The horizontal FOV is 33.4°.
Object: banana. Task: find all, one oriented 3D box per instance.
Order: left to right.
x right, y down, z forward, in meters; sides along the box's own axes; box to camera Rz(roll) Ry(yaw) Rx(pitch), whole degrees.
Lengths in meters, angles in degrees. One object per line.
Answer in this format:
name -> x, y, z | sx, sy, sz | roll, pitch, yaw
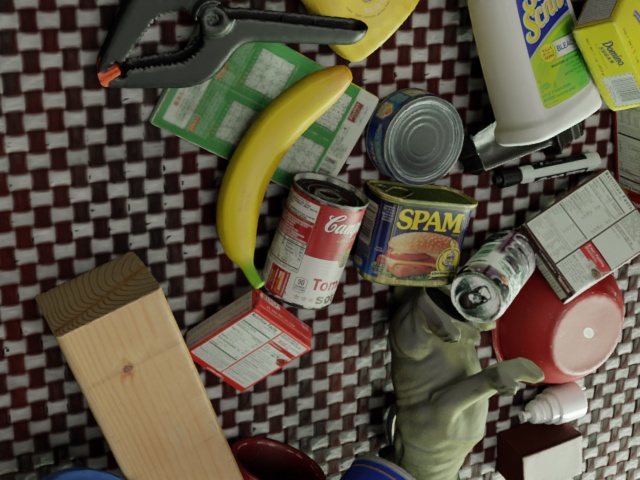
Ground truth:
banana -> -0.040, -0.062, 0.885 | 0.069, 0.037, 0.198 | 24, 98, 6

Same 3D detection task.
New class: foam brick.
foam brick -> 0.235, 0.229, 1.144 | 0.078, 0.051, 0.053 | -15, 115, -20

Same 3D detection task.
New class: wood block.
wood block -> -0.148, 0.128, 0.896 | 0.090, 0.090, 0.206 | -26, 118, -15

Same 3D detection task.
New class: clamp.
clamp -> -0.074, -0.172, 0.822 | 0.210, 0.036, 0.164 | -35, 122, 9

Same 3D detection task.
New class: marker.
marker -> 0.222, -0.069, 1.048 | 0.121, 0.020, 0.020 | -12, 113, -22

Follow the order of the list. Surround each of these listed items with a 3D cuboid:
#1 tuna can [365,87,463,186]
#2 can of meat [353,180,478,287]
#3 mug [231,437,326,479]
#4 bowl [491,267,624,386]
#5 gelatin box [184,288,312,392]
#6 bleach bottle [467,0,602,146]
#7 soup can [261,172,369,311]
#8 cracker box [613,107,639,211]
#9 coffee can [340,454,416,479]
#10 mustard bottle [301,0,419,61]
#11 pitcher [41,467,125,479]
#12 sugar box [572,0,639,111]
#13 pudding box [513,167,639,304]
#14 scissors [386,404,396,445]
tuna can -> 0.086, -0.092, 0.963 | 0.086, 0.034, 0.086 | -9, 112, -23
can of meat -> 0.085, -0.005, 0.982 | 0.101, 0.057, 0.084 | 4, 109, -27
mug -> -0.052, 0.244, 0.974 | 0.093, 0.117, 0.081 | 20, 104, -6
bowl -> 0.259, 0.087, 1.103 | 0.161, 0.055, 0.162 | -9, 113, -24
gelatin box -> -0.063, 0.088, 0.936 | 0.089, 0.030, 0.073 | -34, 126, 25
bleach bottle -> 0.165, -0.215, 0.923 | 0.102, 0.068, 0.251 | -29, 107, -30
soup can -> -0.006, 0.001, 0.924 | 0.068, 0.069, 0.102 | 8, 114, -28
cracker box -> 0.384, -0.110, 1.082 | 0.164, 0.072, 0.214 | -19, 116, -19
coffee can -> 0.030, 0.276, 0.946 | 0.140, 0.103, 0.103 | -44, 124, -32
mustard bottle -> -0.004, -0.239, 0.852 | 0.096, 0.058, 0.191 | -47, 121, 1
pitcher -> -0.209, 0.312, 0.864 | 0.149, 0.145, 0.243 | 16, 117, -20
sugar box -> 0.286, -0.208, 0.965 | 0.093, 0.048, 0.176 | 55, 50, -30
pudding box -> 0.263, -0.005, 1.056 | 0.113, 0.039, 0.090 | -32, 81, -14
scissors -> 0.125, 0.238, 1.113 | 0.096, 0.016, 0.201 | -29, 118, -12
